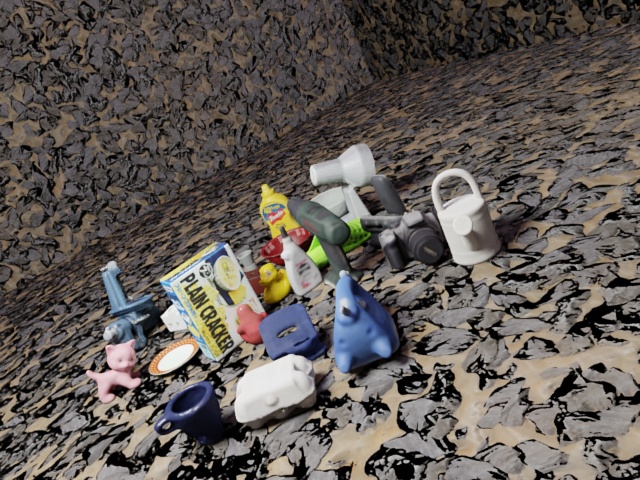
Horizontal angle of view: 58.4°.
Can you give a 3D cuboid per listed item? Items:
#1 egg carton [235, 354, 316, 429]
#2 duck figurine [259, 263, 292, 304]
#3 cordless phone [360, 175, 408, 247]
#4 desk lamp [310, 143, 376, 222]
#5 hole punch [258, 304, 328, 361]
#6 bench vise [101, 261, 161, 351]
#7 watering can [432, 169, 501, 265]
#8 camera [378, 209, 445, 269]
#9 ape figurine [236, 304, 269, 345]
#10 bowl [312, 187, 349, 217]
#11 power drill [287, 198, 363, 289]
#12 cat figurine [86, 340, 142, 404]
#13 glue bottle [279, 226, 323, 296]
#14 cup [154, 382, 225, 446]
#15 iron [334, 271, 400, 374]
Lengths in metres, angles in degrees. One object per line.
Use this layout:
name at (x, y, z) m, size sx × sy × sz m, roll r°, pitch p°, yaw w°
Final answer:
egg carton at (-0.077, 0.264, 0.998) m, size 0.150 × 0.069 × 0.107 m, roll -24°, pitch 21°, yaw 5°
duck figurine at (-0.116, 0.097, 1.426) m, size 0.077 × 0.086 × 0.105 m, roll -12°, pitch 24°, yaw 32°
cordless phone at (0.153, -0.079, 1.400) m, size 0.147 × 0.185 × 0.094 m, roll -1°, pitch 32°, yaw 48°
desk lamp at (0.073, -0.141, 1.601) m, size 0.203 × 0.214 × 0.117 m, roll -29°, pitch 21°, yaw -10°
hole punch at (-0.055, 0.190, 1.122) m, size 0.108 × 0.091 × 0.101 m, roll -27°, pitch 21°, yaw -5°
bench vise at (-0.511, 0.172, 1.507) m, size 0.121 × 0.220 × 0.207 m, roll -25°, pitch 21°, yaw 1°
watering can at (0.293, -0.052, 1.160) m, size 0.101 × 0.194 × 0.172 m, roll -26°, pitch 21°, yaw -1°
camera at (0.208, 0.001, 1.264) m, size 0.143 × 0.101 × 0.136 m, roll -24°, pitch 20°, yaw 4°
ape figurine at (-0.151, 0.179, 1.259) m, size 0.078 × 0.092 × 0.076 m, roll -25°, pitch 21°, yaw 1°
bowl at (0.036, -0.094, 1.730) m, size 0.167 × 0.075 × 0.167 m, roll -22°, pitch 21°, yaw 9°
power drill at (0.012, 0.005, 1.326) m, size 0.076 × 0.209 × 0.228 m, roll -33°, pitch 22°, yaw -19°
cat figurine at (-0.469, 0.291, 1.315) m, size 0.128 × 0.118 × 0.067 m, roll -30°, pitch 21°, yaw -11°
glue bottle at (-0.058, 0.044, 1.363) m, size 0.078 × 0.173 × 0.037 m, roll -37°, pitch 23°, yaw -28°
cup at (-0.218, 0.317, 0.994) m, size 0.118 × 0.095 × 0.091 m, roll -34°, pitch 22°, yaw -22°
iron at (0.063, 0.128, 1.064) m, size 0.118 × 0.142 × 0.258 m, roll -22°, pitch 21°, yaw 8°
